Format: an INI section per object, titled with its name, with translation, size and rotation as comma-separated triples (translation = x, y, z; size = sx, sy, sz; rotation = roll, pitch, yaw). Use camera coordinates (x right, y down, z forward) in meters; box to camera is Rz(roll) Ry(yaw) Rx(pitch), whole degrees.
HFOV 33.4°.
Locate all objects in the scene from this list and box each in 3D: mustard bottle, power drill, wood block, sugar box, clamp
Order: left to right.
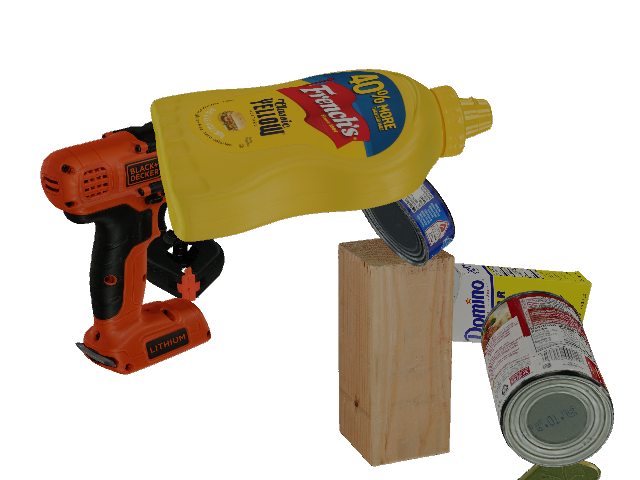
[power drill]
translation = -0.130, -0.002, 0.844
size = 0.184, 0.188, 0.057
rotation = -20, 27, -41
[clamp]
translation = -0.128, 0.004, 1.035
size = 0.120, 0.039, 0.172
rotation = -16, 33, -16
[mustard bottle]
translation = 0.004, -0.056, 0.605
size = 0.191, 0.058, 0.096
rotation = -10, 43, -9
[wood block]
translation = 0.074, 0.107, 1.071
size = 0.090, 0.206, 0.091
rotation = -6, 17, -20
[sugar box]
translation = 0.242, 0.082, 1.334
size = 0.176, 0.093, 0.048
rotation = 3, 19, -15

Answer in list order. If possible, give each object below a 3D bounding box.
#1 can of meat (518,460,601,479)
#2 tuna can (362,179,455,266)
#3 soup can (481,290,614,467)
[can of meat]
translation = 0.200, 0.248, 0.923
size = 0.058, 0.084, 0.101
rotation = 11, 26, 41
[tuna can]
translation = 0.068, -0.023, 0.855
size = 0.033, 0.086, 0.086
rotation = -38, 12, -16
[soup can]
translation = 0.139, 0.084, 0.664
size = 0.068, 0.068, 0.102
rotation = 0, 25, 2
